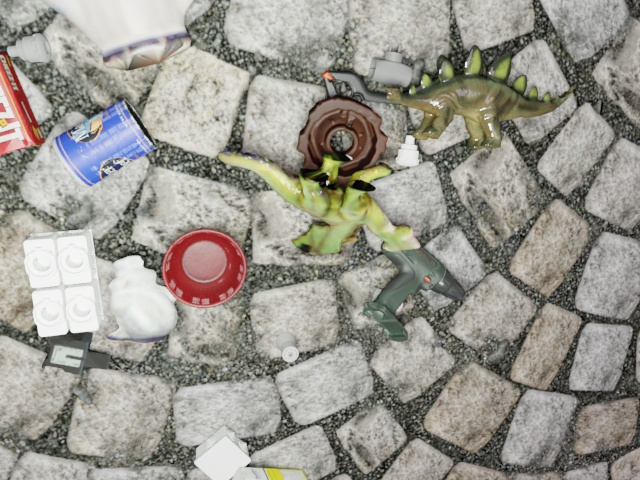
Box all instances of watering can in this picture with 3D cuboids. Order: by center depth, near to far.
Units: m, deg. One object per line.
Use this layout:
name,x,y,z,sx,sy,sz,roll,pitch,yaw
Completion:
watering can,-0.361,-0.393,0.859,0.349,0.105,0.221,-19,107,-9

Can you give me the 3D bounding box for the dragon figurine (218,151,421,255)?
dragon figurine,0.003,-0.051,1.004,0.410,0.125,0.237,10,131,-3

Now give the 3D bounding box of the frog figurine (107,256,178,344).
frog figurine,-0.335,0.111,0.983,0.137,0.123,0.159,1,96,-48
